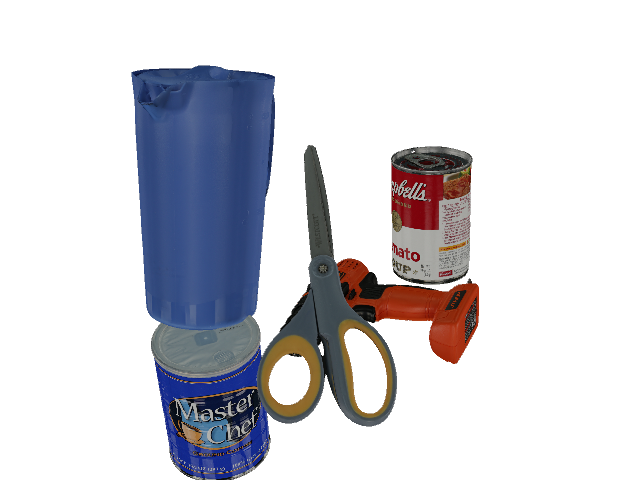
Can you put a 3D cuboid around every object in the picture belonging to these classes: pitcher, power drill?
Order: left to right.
[{"bbox_3d":[-0.106,-0.046,1.026,0.149,0.243,0.145,-2,15,-14],"label":"pitcher"},{"bbox_3d":[0.066,0.081,1.148,0.188,0.057,0.184,9,29,22],"label":"power drill"}]

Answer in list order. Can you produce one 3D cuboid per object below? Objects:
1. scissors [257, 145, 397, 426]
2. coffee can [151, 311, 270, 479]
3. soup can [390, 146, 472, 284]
[{"bbox_3d":[-0.014,0.034,0.696,0.096,0.202,0.016,-20,-26,-5],"label":"scissors"},{"bbox_3d":[-0.104,0.147,1.034,0.103,0.140,0.103,-2,34,1],"label":"coffee can"},{"bbox_3d":[0.094,-0.022,0.907,0.068,0.102,0.068,-2,22,0],"label":"soup can"}]
